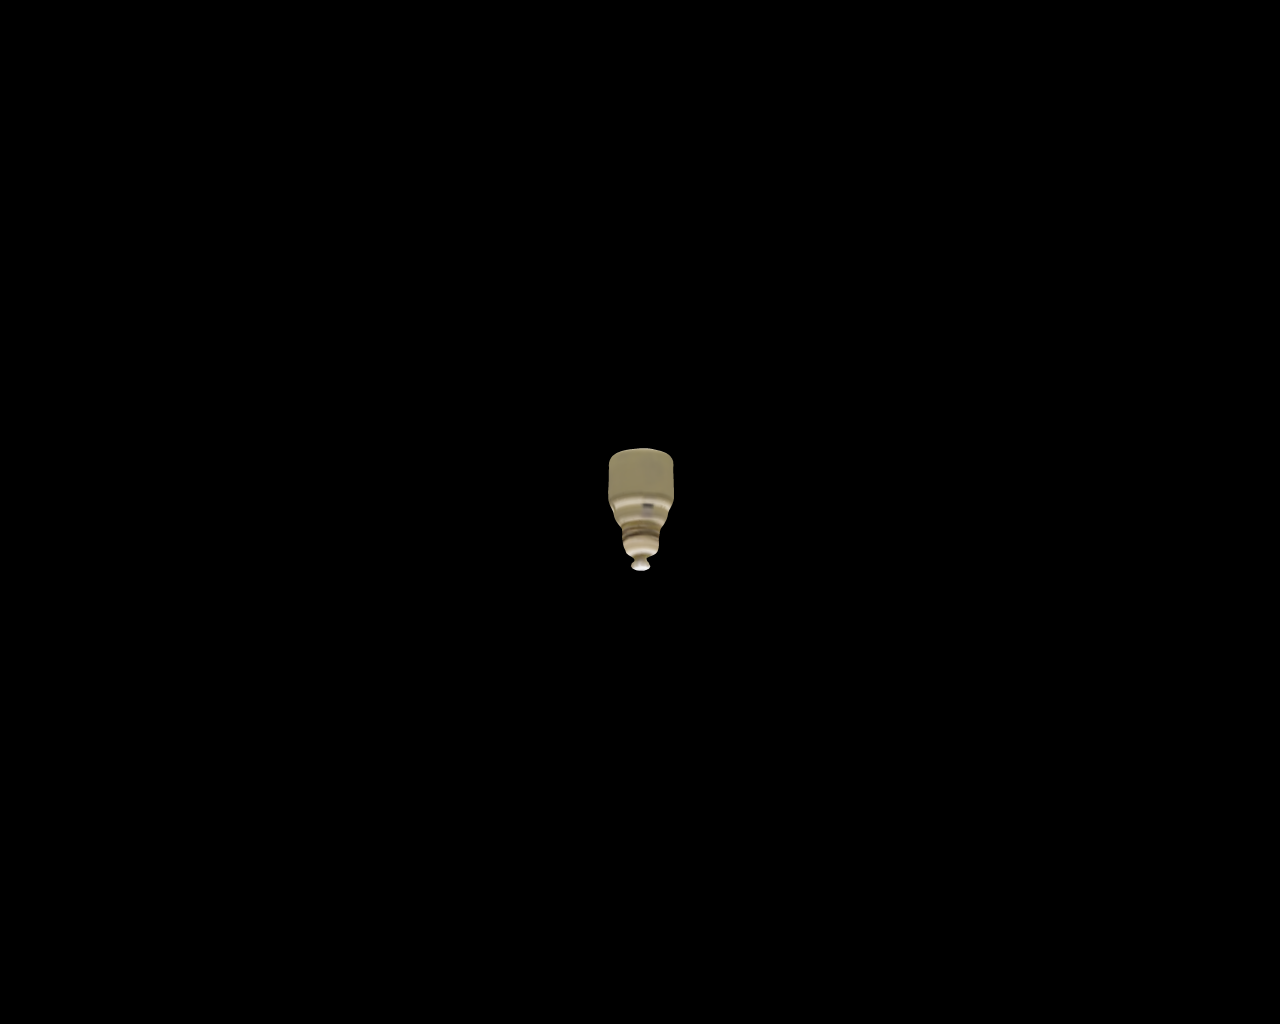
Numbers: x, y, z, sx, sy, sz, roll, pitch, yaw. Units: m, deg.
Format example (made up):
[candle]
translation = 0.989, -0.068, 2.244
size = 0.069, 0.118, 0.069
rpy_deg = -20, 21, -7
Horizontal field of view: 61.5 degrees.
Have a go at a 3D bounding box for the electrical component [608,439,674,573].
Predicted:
[electrical component]
translation = 0.001, -0.003, 0.650
size = 0.040, 0.078, 0.040
rpy_deg = 0, -16, 0
